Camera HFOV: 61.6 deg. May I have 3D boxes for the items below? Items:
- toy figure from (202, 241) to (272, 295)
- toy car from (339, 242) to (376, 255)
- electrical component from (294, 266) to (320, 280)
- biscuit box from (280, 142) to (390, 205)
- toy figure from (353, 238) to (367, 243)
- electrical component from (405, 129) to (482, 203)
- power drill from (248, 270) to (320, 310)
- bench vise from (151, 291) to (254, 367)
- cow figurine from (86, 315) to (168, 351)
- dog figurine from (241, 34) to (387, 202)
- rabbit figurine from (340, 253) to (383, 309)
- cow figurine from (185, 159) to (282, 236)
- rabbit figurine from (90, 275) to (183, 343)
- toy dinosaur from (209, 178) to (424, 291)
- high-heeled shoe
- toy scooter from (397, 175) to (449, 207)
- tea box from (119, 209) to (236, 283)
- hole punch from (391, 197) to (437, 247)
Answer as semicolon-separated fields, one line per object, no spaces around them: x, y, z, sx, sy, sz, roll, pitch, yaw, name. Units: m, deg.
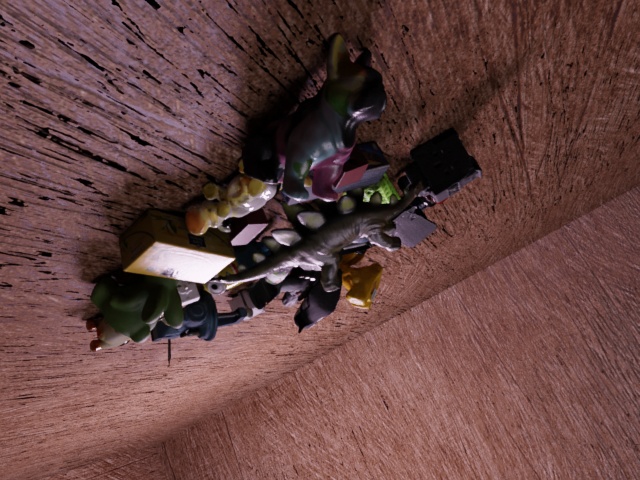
-0.170;0.058;1.150;0.180;0.082;0.089;-29;159;0;toy figure
0.071;0.013;1.387;0.202;0.056;0.073;-12;163;-33;toy car
-0.030;0.064;1.336;0.078;0.045;0.102;4;153;31;electrical component
0.023;-0.121;0.958;0.203;0.059;0.062;-16;159;-29;biscuit box
0.067;-0.013;1.308;0.154;0.058;0.064;-11;150;-27;toy figure
0.247;-0.146;1.102;0.134;0.115;0.058;-31;158;9;electrical component
-0.090;0.133;1.456;0.207;0.086;0.232;1;146;-46;power drill
-0.283;0.197;1.309;0.240;0.129;0.223;-2;149;-35;bench vise
-0.389;0.166;1.142;0.195;0.085;0.127;-33;162;27;cow figurine
-0.006;-0.170;0.746;0.108;0.192;0.219;4;110;-51;dog figurine
0.078;0.095;1.494;0.121;0.173;0.162;22;84;-66;rabbit figurine
-0.142;-0.064;0.890;0.167;0.068;0.098;-32;166;19;cow figurine
-0.319;0.095;0.986;0.170;0.159;0.121;-49;144;17;rabbit figurine
-0.002;-0.003;1.072;0.471;0.105;0.198;-32;123;4;toy dinosaur
0.002;0.157;1.475;0.248;0.086;0.145;-55;-177;21;high-heeled shoe
0.266;-0.140;1.211;0.135;0.075;0.183;-36;154;24;toy scooter
-0.242;0.015;0.921;0.098;0.068;0.169;-38;149;29;tea box
0.223;-0.057;1.381;0.115;0.092;0.142;24;137;-28;hole punch
